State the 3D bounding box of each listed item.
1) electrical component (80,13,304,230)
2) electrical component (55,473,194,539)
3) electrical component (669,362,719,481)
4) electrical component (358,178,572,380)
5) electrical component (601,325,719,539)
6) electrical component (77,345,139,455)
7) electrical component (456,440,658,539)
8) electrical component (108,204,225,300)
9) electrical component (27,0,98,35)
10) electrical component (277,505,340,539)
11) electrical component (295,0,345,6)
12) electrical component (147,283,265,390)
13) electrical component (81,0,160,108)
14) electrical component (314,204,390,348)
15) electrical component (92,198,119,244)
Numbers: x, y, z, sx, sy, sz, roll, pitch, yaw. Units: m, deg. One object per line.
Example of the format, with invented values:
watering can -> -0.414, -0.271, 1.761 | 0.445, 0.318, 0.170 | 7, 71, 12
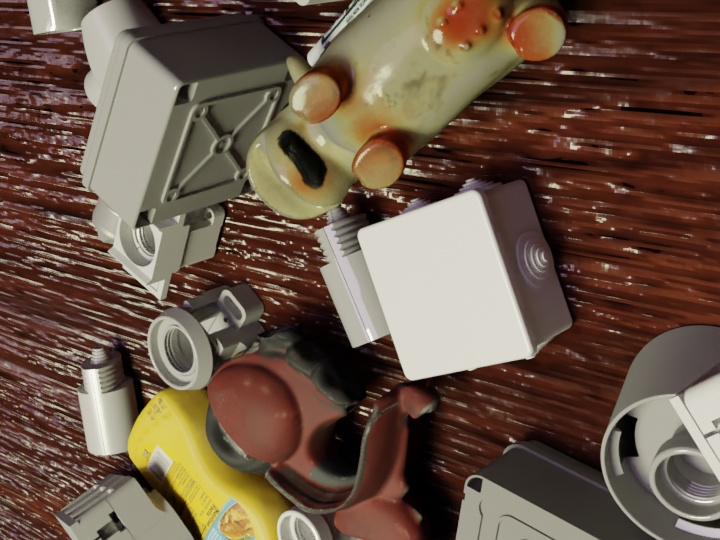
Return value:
electrical component -> -0.101, -0.091, 0.645 | 0.056, 0.109, 0.108 | 42, 128, 20
electrical component -> -0.171, 0.202, 0.800 | 0.089, 0.062, 0.150 | 56, 159, -3
electrical component -> 0.219, 0.104, 0.426 | 0.060, 0.105, 0.186 | -38, 78, 43
electrical component -> 0.057, 0.005, 0.577 | 0.100, 0.048, 0.099 | -17, 92, 44
electrical component -> 0.166, 0.084, 0.513 | 0.099, 0.064, 0.099 | 16, 123, 25
electrical component -> -0.198, 0.099, 0.843 | 0.043, 0.043, 0.081 | 6, 109, 41
electrical component -> 0.113, 0.149, 0.571 | 0.113, 0.057, 0.078 | 24, 119, 34
electrical component -> -0.128, -0.027, 0.722 | 0.042, 0.064, 0.081 | 37, 126, 25
electrical component -> -0.199, -0.205, 0.738 | 0.079, 0.044, 0.077 | 3, 106, 41
electrical component -> -0.025, 0.168, 0.709 | 0.040, 0.046, 0.040 | 16, 114, 38
electrical component -> -0.011, -0.189, 0.566 | 0.050, 0.056, 0.089 | 52, 132, 15
electrical component -> -0.107, 0.048, 0.734 | 0.058, 0.057, 0.078 | 49, 131, 18
electrical component -> -0.161, -0.131, 0.729 | 0.079, 0.044, 0.077 | -30, 83, 44
electrical component -> 0.000, 0.000, 0.630 | 0.043, 0.043, 0.081 | -24, 88, 44
electrical component -> -0.162, -0.049, 0.760 | 0.043, 0.043, 0.062 | 46, 129, 21
